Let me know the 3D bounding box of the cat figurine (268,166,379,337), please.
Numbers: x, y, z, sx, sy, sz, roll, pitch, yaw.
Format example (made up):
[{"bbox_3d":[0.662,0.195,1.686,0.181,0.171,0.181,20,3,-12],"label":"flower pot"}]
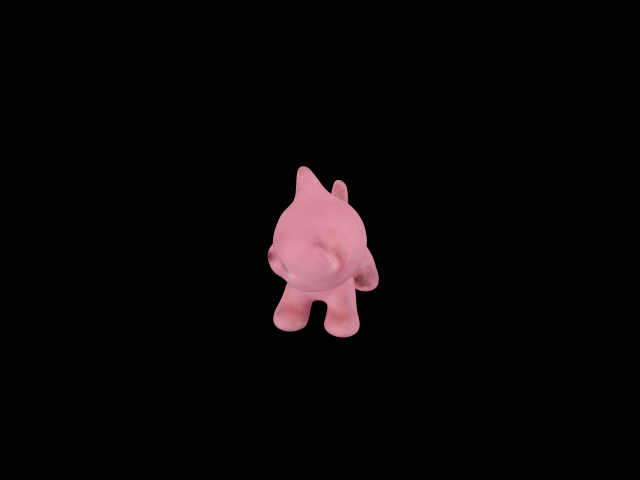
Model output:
[{"bbox_3d":[0.004,0.001,0.400,0.067,0.118,0.128,6,28,12],"label":"cat figurine"}]
